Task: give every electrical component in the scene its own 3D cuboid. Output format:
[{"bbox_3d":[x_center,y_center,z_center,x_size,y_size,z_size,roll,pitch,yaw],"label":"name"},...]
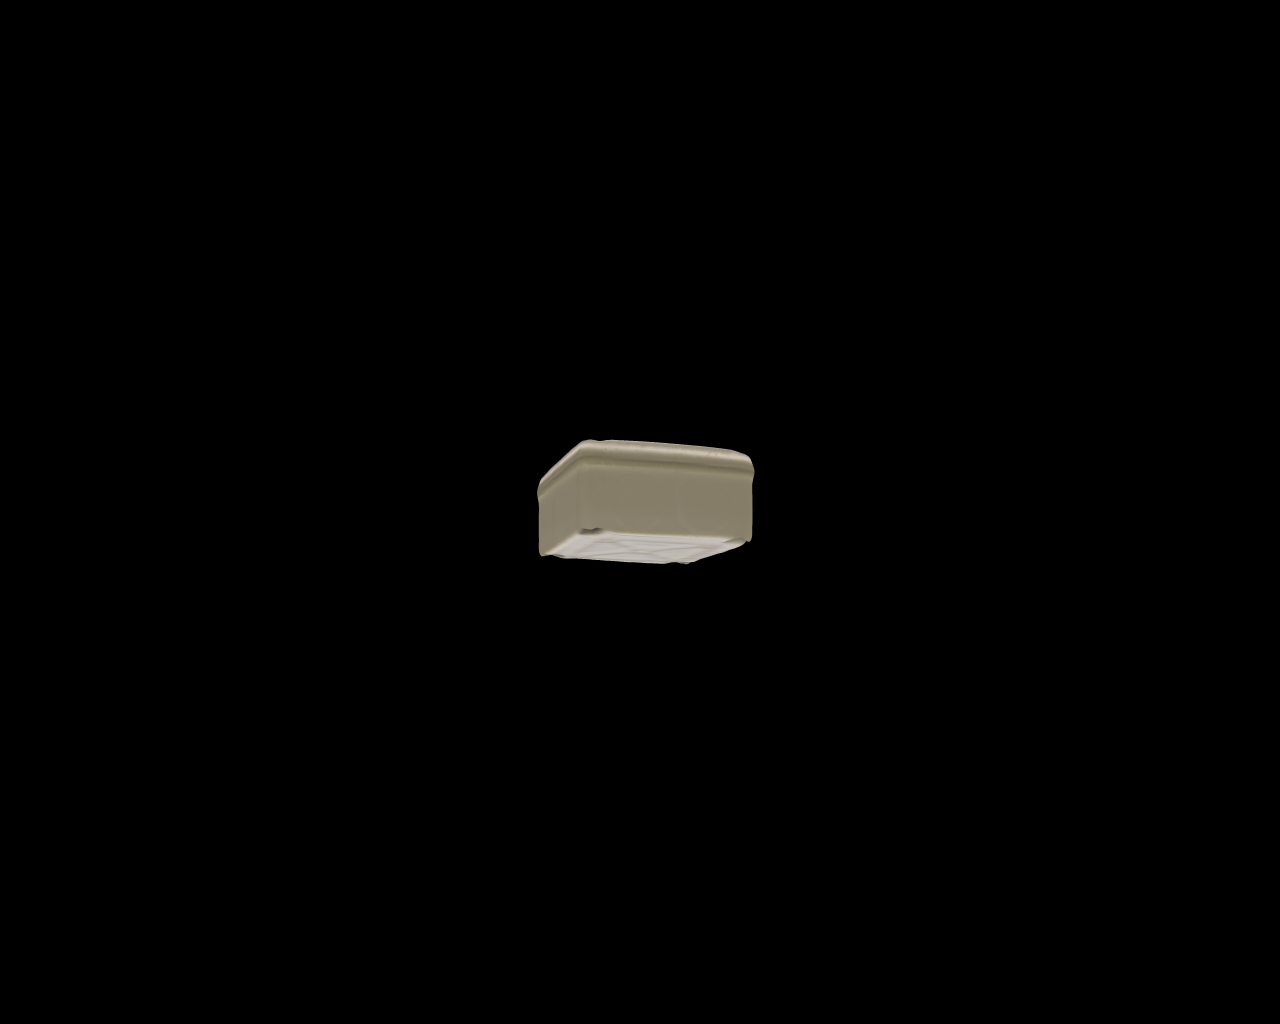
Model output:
[{"bbox_3d":[0.001,-0.003,0.650,0.109,0.056,0.108,4,-12,-19],"label":"electrical component"}]
